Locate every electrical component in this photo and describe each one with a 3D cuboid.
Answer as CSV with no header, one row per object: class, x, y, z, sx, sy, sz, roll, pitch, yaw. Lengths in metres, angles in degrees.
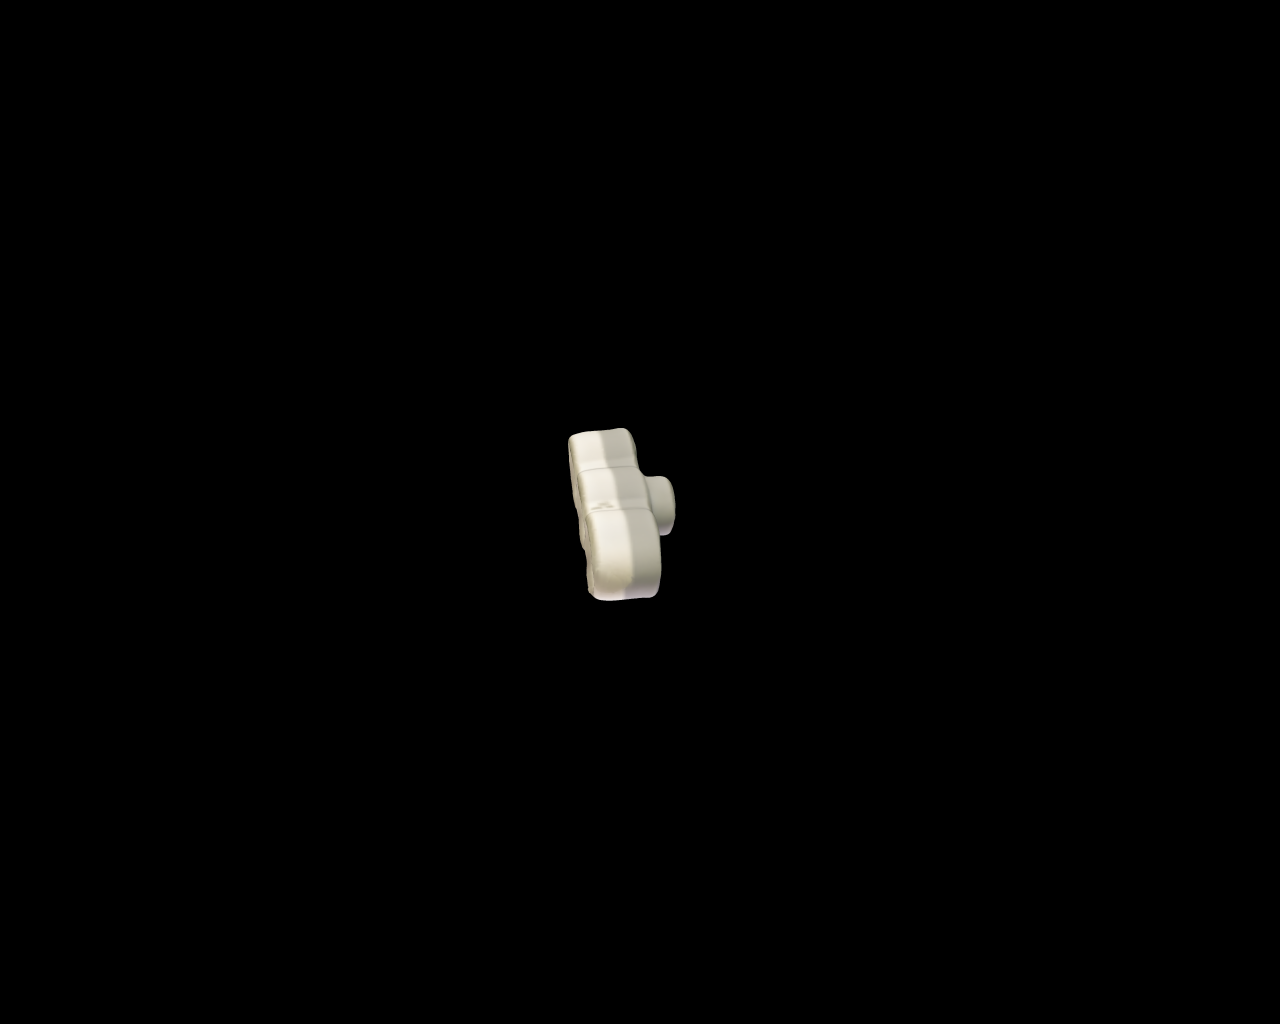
electrical component,0.001,-0.003,0.650,0.074,0.052,0.138,-6,37,-7
